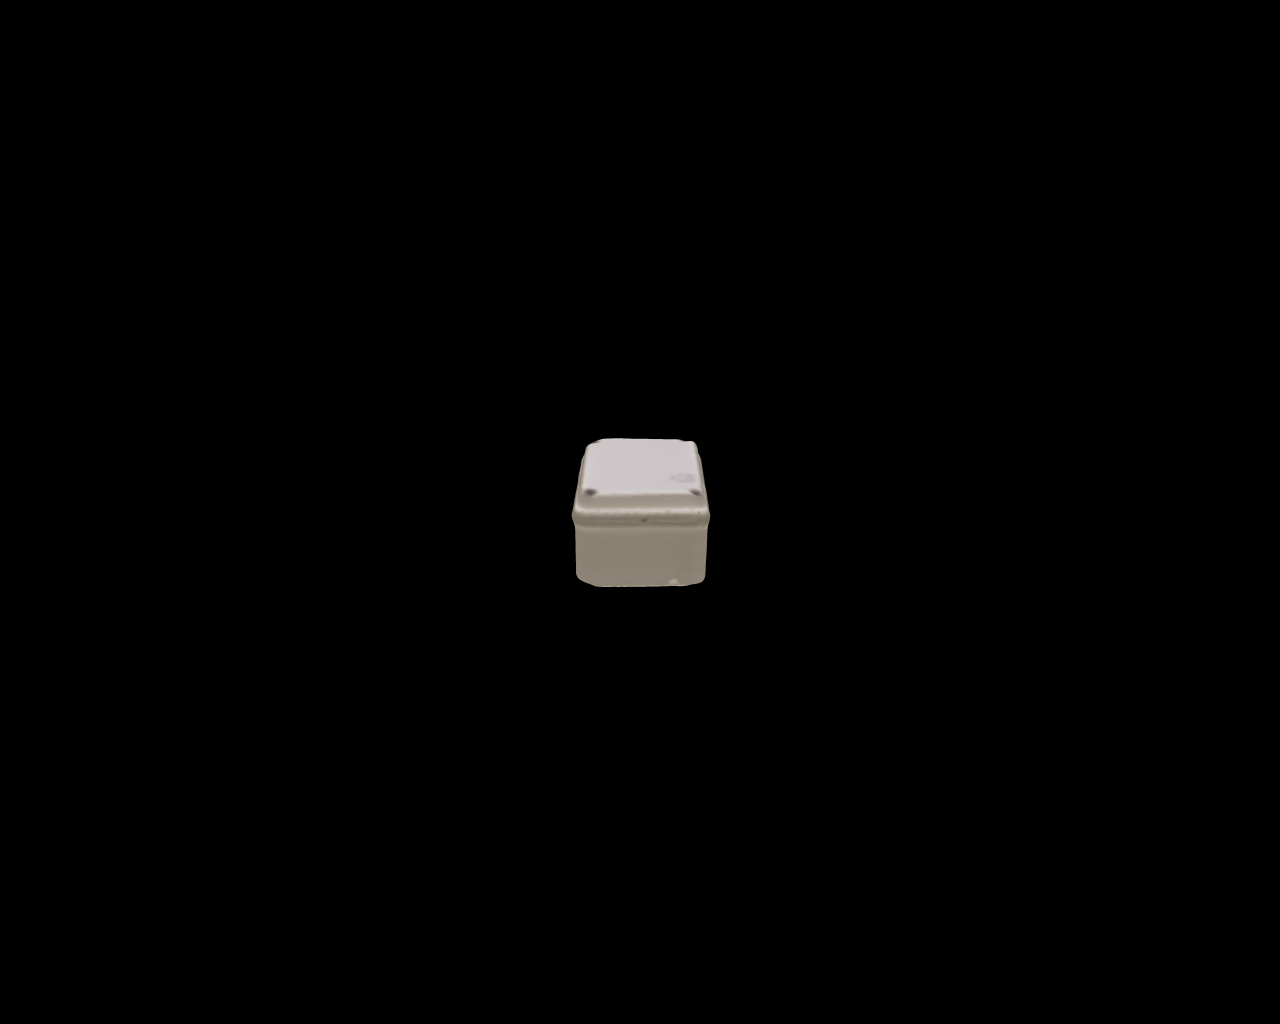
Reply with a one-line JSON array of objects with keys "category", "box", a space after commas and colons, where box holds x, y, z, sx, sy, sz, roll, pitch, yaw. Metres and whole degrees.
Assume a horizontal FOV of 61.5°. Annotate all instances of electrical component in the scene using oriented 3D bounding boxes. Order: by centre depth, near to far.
[{"category": "electrical component", "box": [0.001, -0.003, 0.650, 0.078, 0.057, 0.113, 0, 21, 0]}]
